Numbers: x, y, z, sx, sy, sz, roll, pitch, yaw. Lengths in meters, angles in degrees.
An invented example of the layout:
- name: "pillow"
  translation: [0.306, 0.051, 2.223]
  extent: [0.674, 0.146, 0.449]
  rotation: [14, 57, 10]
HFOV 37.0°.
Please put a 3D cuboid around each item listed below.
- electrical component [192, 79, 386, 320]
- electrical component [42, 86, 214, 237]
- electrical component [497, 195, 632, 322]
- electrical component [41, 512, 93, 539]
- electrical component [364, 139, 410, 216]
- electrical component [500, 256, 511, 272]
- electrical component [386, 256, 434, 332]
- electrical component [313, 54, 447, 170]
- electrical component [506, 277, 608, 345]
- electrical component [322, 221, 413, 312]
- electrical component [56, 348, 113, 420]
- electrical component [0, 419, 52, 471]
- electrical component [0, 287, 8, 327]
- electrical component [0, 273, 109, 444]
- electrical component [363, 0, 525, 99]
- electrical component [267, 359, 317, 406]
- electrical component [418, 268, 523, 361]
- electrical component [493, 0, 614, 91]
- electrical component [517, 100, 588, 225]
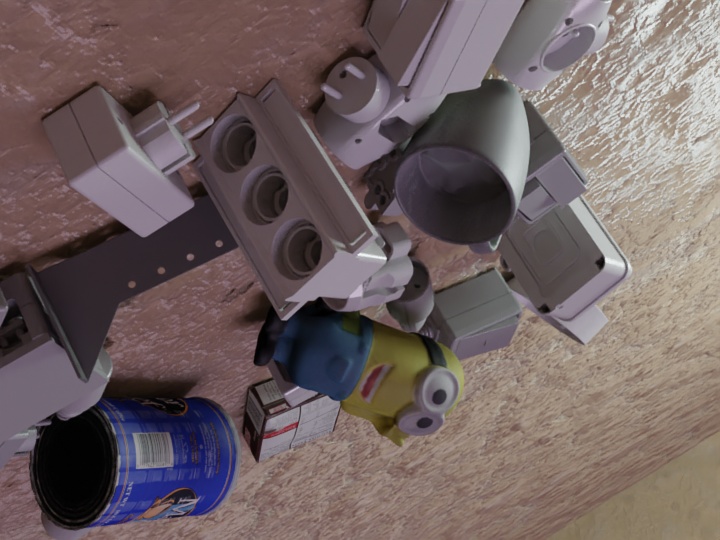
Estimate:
- name: "electrical component"
  translation: [-0.040, -0.041, 0.648]
  extent: [0.079, 0.121, 0.063]
  rotation: [-42, 155, 23]
- name: "electrical component"
  translation: [-0.117, -0.068, 0.600]
  extent: [0.076, 0.047, 0.083]
  rotation: [-32, 155, 5]
- name: "electrical component"
  translation: [0.171, -0.020, 0.927]
  extent: [0.078, 0.113, 0.057]
  rotation: [-43, 149, 25]
- name: "electrical component"
  translation: [-0.239, 0.206, 0.982]
  extent: [0.079, 0.044, 0.077]
  rotation: [2, 140, -49]
- name: "electrical component"
  translation: [0.042, -0.066, 0.782]
  extent: [0.055, 0.048, 0.066]
  rotation: [1, 141, -36]
- name: "electrical component"
  translation: [0.162, -0.016, 1.007]
  extent: [0.062, 0.043, 0.043]
  rotation: [-20, 153, -19]
- name: "electrical component"
  translation: [0.043, 0.024, 0.953]
  extent: [0.043, 0.043, 0.081]
  rotation: [-28, 155, -5]
- name: "electrical component"
  translation: [0.004, -0.107, 0.666]
  extent: [0.077, 0.043, 0.079]
  rotation: [-39, 153, 18]
- name: "electrical component"
  translation: [0.199, 0.033, 1.080]
  extent: [0.064, 0.099, 0.099]
  rotation: [-41, 154, 7]
- name: "electrical component"
  translation: [0.000, 0.000, 0.845]
  extent: [0.057, 0.058, 0.078]
  rotation: [-18, 152, -30]
- name: "electrical component"
  translation: [-0.210, 0.086, 0.793]
  extent: [0.040, 0.040, 0.078]
  rotation: [-10, 148, -37]
- name: "electrical component"
  translation: [-0.264, 0.120, 0.789]
  extent: [0.077, 0.047, 0.065]
  rotation: [2, 140, -50]
- name: "electrical component"
  translation: [-0.244, 0.008, 0.604]
  extent: [0.083, 0.047, 0.075]
  rotation: [-7, 146, -41]
- name: "electrical component"
  translation: [-0.255, 0.071, 0.692]
  extent: [0.150, 0.061, 0.089]
  rotation: [-30, 155, -1]
- name: "electrical component"
  translation: [0.046, -0.152, 0.608]
  extent: [0.061, 0.061, 0.096]
  rotation: [-15, 151, -30]
- name: "electrical component"
  translation: [-0.036, 0.086, 0.976]
  extent: [0.083, 0.047, 0.075]
  rotation: [-29, 155, -3]
- name: "electrical component"
  translation: [0.103, 0.052, 1.048]
  extent: [0.096, 0.061, 0.061]
  rotation: [-22, 154, -18]
- name: "electrical component"
  translation: [0.138, -0.161, 0.712]
  extent: [0.079, 0.044, 0.077]
  rotation: [-8, 147, -40]
- name: "electrical component"
  translation: [0.131, -0.081, 0.832]
  extent: [0.062, 0.061, 0.096]
  rotation: [-36, 154, 13]
